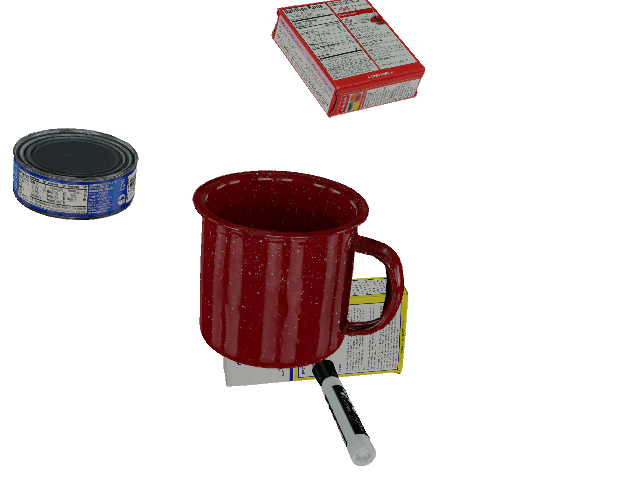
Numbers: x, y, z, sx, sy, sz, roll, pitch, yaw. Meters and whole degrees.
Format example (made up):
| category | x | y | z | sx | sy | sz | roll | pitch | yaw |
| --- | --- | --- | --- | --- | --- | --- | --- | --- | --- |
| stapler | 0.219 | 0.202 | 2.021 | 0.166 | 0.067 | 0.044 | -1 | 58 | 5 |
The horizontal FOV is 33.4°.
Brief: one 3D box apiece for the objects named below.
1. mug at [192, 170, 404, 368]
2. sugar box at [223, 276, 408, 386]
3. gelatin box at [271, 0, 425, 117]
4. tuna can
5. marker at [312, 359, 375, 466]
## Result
| category | x | y | z | sx | sy | sz | roll | pitch | yaw |
| --- | --- | --- | --- | --- | --- | --- | --- | --- | --- |
| mug | -0.012 | 0.018 | 0.573 | 0.117 | 0.081 | 0.093 | 11 | 24 | 14 |
| sugar box | -0.007 | 0.087 | 1.034 | 0.176 | 0.093 | 0.048 | -2 | 26 | -7 |
| gelatin box | 0.018 | -0.130 | 0.745 | 0.073 | 0.089 | 0.030 | -16 | -35 | -28 |
| tuna can | -0.173 | -0.047 | 0.752 | 0.086 | 0.034 | 0.086 | 7 | 27 | -4 |
| marker | 0.016 | 0.131 | 0.834 | 0.020 | 0.020 | 0.121 | 0 | 28 | -17 |
